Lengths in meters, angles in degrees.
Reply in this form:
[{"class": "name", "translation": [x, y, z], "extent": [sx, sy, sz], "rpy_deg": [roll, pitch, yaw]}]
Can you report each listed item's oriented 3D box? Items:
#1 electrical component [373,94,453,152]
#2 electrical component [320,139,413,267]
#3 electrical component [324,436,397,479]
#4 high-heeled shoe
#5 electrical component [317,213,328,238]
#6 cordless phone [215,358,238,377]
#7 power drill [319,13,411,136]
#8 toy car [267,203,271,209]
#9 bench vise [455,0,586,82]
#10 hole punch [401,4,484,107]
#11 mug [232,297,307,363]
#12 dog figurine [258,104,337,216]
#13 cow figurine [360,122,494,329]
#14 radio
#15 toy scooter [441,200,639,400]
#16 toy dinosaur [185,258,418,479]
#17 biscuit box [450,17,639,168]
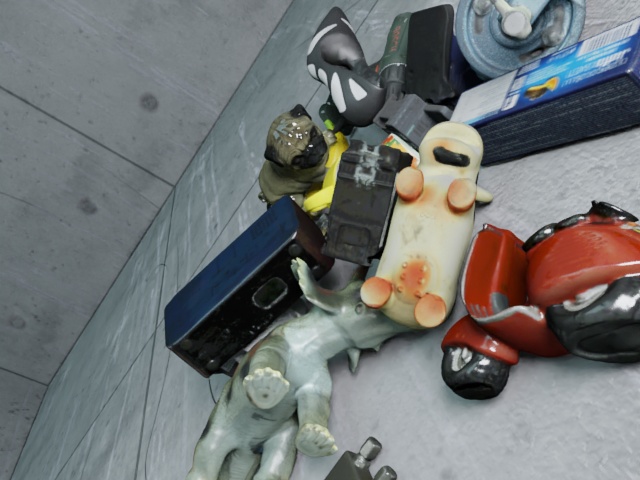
[{"class": "electrical component", "translation": [0.122, -0.138, 0.654], "extent": [0.047, 0.074, 0.119], "rpy_deg": [-55, 25, 6]}, {"class": "electrical component", "translation": [0.052, -0.038, 0.544], "extent": [0.134, 0.058, 0.114], "rpy_deg": [-14, -60, -75]}, {"class": "electrical component", "translation": [0.028, 0.220, 0.464], "extent": [0.094, 0.021, 0.063], "rpy_deg": [-55, 23, 9]}, {"class": "high-heeled shoe", "translation": [0.044, -0.266, 0.769], "extent": [0.145, 0.086, 0.248], "rpy_deg": [142, 128, -62]}, {"class": "electrical component", "translation": [-0.002, -0.002, 0.777], "extent": [0.102, 0.045, 0.078], "rpy_deg": [-43, 28, 33]}, {"class": "cordless phone", "translation": [-0.134, 0.123, 0.853], "extent": [0.146, 0.088, 0.184], "rpy_deg": [-56, 18, 7]}, {"class": "power drill", "translation": [0.084, -0.244, 0.861], "extent": [0.207, 0.086, 0.232], "rpy_deg": [-29, 37, 58]}, {"class": "toy car", "translation": [-0.036, -0.092, 0.950], "extent": [0.201, 0.056, 0.073], "rpy_deg": [-53, 16, 11]}, {"class": "bench vise", "translation": [0.207, -0.237, 0.499], "extent": [0.223, 0.129, 0.240], "rpy_deg": [-52, -2, 36]}, {"class": "hole punch", "translation": [0.167, -0.227, 0.679], "extent": [0.142, 0.092, 0.115], "rpy_deg": [-137, 49, -65]}, {"class": "mug", "translation": [-0.057, 0.115, 0.703], "extent": [0.109, 0.080, 0.107], "rpy_deg": [-27, 31, 53]}, {"class": "dog figurine", "translation": [-0.053, -0.108, 0.774], "extent": [0.172, 0.121, 0.190], "rpy_deg": [-42, -18, 16]}, {"class": "cow figurine", "translation": [0.104, -0.015, 0.483], "extent": [0.127, 0.086, 0.195], "rpy_deg": [47, -122, -69]}, {"class": "radio", "translation": [-0.093, 0.056, 0.680], "extent": [0.229, 0.073, 0.131], "rpy_deg": [-43, 25, 4]}, {"class": "toy scooter", "translation": [0.154, 0.028, 0.378], "extent": [0.184, 0.075, 0.135], "rpy_deg": [-41, 28, 48]}, {"class": "toy dinosaur", "translation": [-0.052, 0.172, 0.584], "extent": [0.404, 0.131, 0.192], "rpy_deg": [-52, 10, 27]}, {"class": "biscuit box", "translation": [0.204, -0.121, 0.472], "extent": [0.203, 0.062, 0.059], "rpy_deg": [-6, 55, 62]}]
